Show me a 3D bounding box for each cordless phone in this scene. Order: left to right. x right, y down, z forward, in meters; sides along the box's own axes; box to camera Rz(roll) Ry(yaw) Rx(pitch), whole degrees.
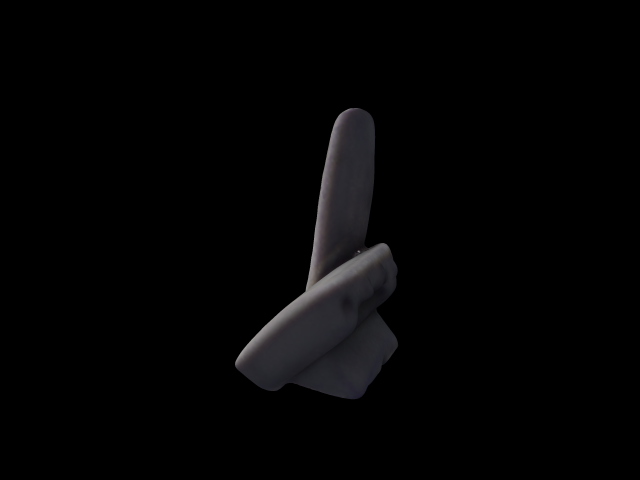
[{"bbox_3d":[0.004,0.001,0.400,0.094,0.185,0.148,3,11,16],"label":"cordless phone"}]
